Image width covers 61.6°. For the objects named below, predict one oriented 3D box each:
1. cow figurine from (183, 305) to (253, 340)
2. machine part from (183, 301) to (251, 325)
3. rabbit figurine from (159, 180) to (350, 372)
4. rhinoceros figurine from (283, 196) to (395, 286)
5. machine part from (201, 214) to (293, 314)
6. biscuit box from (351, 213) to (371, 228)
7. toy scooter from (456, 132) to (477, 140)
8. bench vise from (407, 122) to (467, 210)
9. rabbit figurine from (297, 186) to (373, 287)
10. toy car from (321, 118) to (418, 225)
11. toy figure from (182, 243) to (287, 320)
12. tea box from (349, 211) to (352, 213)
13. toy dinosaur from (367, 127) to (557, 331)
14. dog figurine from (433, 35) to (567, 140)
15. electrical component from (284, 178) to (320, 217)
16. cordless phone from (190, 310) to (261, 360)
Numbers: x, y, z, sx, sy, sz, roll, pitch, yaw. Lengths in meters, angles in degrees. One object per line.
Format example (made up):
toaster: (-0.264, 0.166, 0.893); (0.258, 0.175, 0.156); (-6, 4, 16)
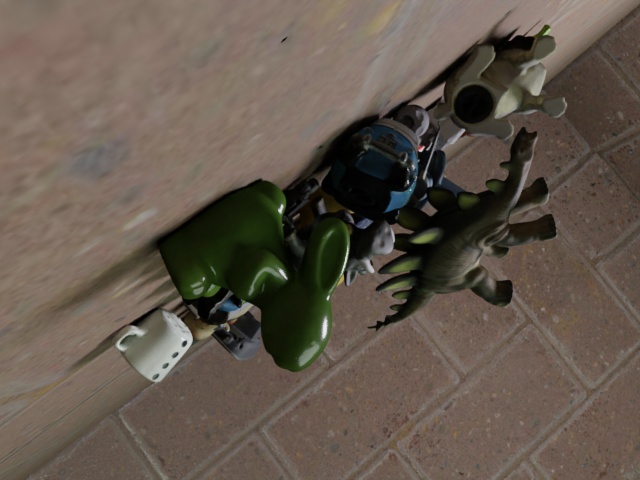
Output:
cow figurine: (-0.156, 0.104, 0.952); (0.195, 0.085, 0.127); (-39, 176, -23)
machine part: (-0.125, 0.068, 0.842); (0.079, 0.079, 0.243); (-40, 176, 29)
rabbit figurine: (-0.045, 0.039, 0.526); (0.159, 0.170, 0.121); (-36, 177, -14)
rhinoceros figurine: (0.009, 0.011, 0.663); (0.190, 0.112, 0.073); (-21, -155, 52)
machine part: (-0.092, 0.015, 0.614); (0.139, 0.084, 0.039); (-45, 135, -7)
biscuit box: (0.035, -0.011, 1.027); (0.063, 0.059, 0.203); (-35, -163, -30)
toy scooter: (0.275, -0.230, 1.013); (0.135, 0.075, 0.184); (-38, 173, 2)
bench vise: (0.177, -0.080, 0.832); (0.128, 0.240, 0.224); (-64, -169, 2)
rabbit figurine: (-0.002, -0.002, 0.806); (0.122, 0.162, 0.173); (-23, 153, -22)
toy car: (0.071, -0.094, 0.655); (0.103, 0.109, 0.161); (-61, 174, -22)
toy figure: (-0.101, 0.041, 0.732); (0.089, 0.082, 0.180); (-38, 175, 36)
tea box: (0.108, -0.078, 1.121); (0.169, 0.098, 0.068); (-37, 177, -31)
toy dinosaur: (0.180, 0.024, 0.766); (0.470, 0.199, 0.105); (102, -6, -50)
dog figurine: (0.237, -0.217, 0.751); (0.172, 0.121, 0.191); (-5, -159, 8)
electrical component: (-0.042, -0.044, 0.680); (0.094, 0.021, 0.063); (-38, 177, 21)
cordless phone: (-0.214, 0.191, 1.011); (0.184, 0.147, 0.088); (-33, 158, -39)
